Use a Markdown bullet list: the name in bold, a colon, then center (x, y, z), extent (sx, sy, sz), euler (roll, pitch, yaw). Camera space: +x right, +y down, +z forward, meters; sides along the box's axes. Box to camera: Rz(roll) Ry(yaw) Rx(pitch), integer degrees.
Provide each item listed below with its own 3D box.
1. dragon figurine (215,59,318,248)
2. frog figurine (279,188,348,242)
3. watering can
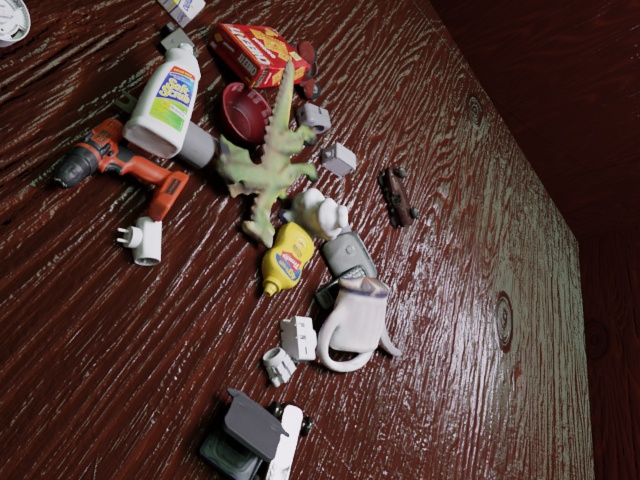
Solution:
- **dragon figurine**: center (-0.124, -0.189, 1.125), extent (0.245, 0.122, 0.407), euler (-17, 104, -52)
- **frog figurine**: center (0.004, -0.062, 1.225), extent (0.124, 0.158, 0.137), euler (-24, 90, -55)
- **watering can**: center (0.113, 0.199, 1.236), extent (0.346, 0.104, 0.224), euler (9, 93, -51)
